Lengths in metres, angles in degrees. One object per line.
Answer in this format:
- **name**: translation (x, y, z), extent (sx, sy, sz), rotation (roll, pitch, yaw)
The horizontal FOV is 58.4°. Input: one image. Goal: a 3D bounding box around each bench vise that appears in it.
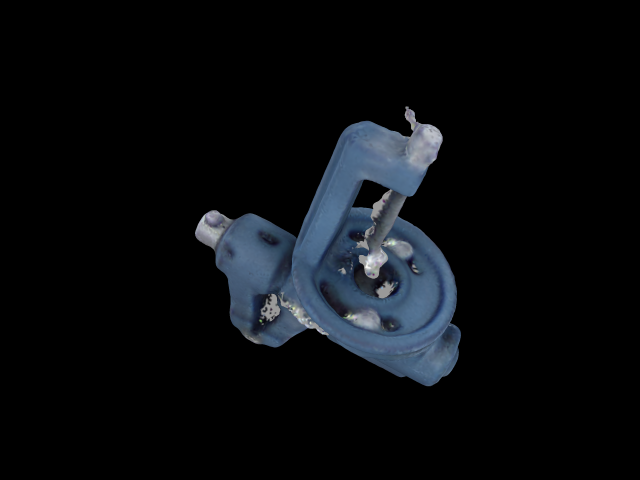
- **bench vise**: translation (0.002, 0.010, 0.392), extent (0.207, 0.220, 0.121), rotation (4, 45, 4)
